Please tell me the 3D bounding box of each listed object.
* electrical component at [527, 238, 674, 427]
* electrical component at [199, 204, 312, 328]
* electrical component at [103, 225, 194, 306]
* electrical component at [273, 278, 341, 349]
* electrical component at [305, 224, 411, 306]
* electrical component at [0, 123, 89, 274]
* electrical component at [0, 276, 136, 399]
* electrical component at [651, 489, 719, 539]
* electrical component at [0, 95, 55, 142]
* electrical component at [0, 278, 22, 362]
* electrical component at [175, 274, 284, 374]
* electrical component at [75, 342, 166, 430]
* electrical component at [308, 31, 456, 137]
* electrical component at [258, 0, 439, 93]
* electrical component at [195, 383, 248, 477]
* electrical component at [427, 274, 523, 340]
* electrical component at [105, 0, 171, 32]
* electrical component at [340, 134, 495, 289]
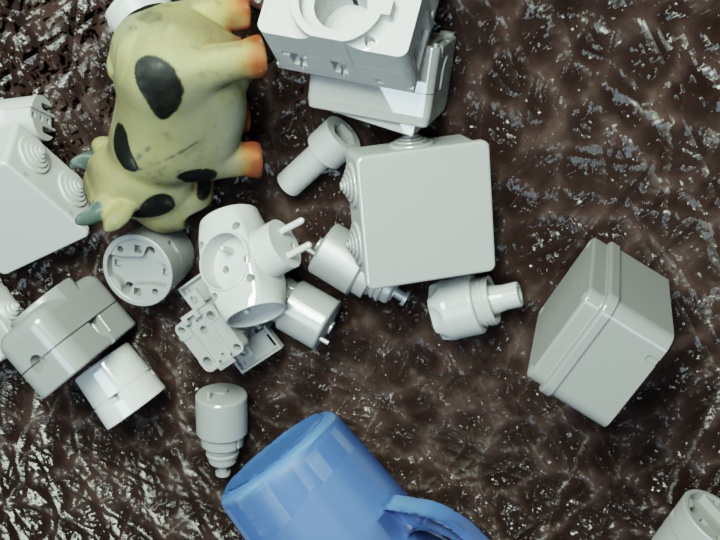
[{"bbox_3d":[0.153,0.036,0.689,0.057,0.113,0.078,32,115,0],"label":"electrical component"},{"bbox_3d":[-0.068,-0.010,0.750,0.079,0.044,0.077,-27,69,24],"label":"electrical component"},{"bbox_3d":[-0.155,-0.007,0.800,0.055,0.047,0.055,5,110,15],"label":"electrical component"},{"bbox_3d":[-0.051,0.025,0.785,0.078,0.040,0.040,29,115,7],"label":"electrical component"},{"bbox_3d":[0.000,0.000,0.761,0.078,0.040,0.040,32,115,3],"label":"electrical component"},{"bbox_3d":[-0.259,-0.053,0.795,0.100,0.048,0.099,-22,135,22],"label":"electrical component"},{"bbox_3d":[-0.222,0.046,0.812,0.054,0.095,0.059,-37,96,24],"label":"electrical component"},{"bbox_3d":[0.237,0.190,0.753,0.055,0.055,0.047,31,118,4],"label":"electrical component"},{"bbox_3d":[-0.255,-0.110,0.798,0.046,0.040,0.040,-6,107,13],"label":"electrical component"},{"bbox_3d":[-0.312,0.051,0.860,0.096,0.061,0.061,-27,100,23],"label":"electrical component"},{"bbox_3d":[-0.100,0.040,0.792,0.042,0.064,0.081,-34,97,25],"label":"electrical component"},{"bbox_3d":[-0.189,0.090,0.842,0.055,0.055,0.047,-35,93,24],"label":"electrical component"},{"bbox_3d":[0.008,-0.128,0.701,0.096,0.061,0.061,12,112,12],"label":"electrical component"},{"bbox_3d":[0.005,-0.193,0.640,0.089,0.061,0.150,13,80,12],"label":"electrical component"},{"bbox_3d":[-0.107,0.125,0.837,0.040,0.040,0.078,7,111,14],"label":"electrical component"},{"bbox_3d":[0.081,0.023,0.744,0.062,0.043,0.043,-14,105,19],"label":"electrical component"},{"bbox_3d":[-0.142,-0.165,0.741,0.045,0.045,0.055,-39,94,24],"label":"electrical component"},{"bbox_3d":[0.038,-0.041,0.713,0.100,0.048,0.099,-9,108,-11],"label":"electrical component"}]
